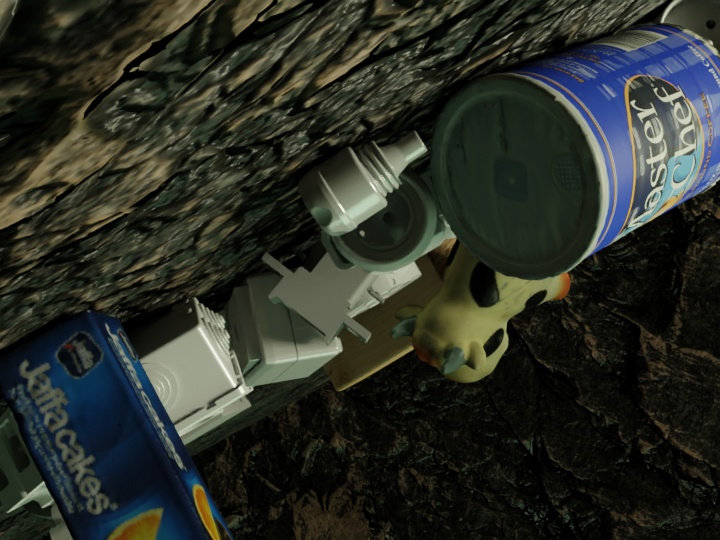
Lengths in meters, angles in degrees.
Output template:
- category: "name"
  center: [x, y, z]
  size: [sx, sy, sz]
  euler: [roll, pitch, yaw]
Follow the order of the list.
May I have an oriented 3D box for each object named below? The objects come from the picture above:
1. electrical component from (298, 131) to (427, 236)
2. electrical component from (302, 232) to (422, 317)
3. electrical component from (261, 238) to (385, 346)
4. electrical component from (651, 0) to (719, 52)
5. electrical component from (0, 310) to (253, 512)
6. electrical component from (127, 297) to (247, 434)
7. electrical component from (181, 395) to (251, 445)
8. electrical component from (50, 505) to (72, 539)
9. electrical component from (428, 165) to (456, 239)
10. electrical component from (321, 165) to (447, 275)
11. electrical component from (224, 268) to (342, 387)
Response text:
- category: "electrical component"
  center: [0.003, -0.044, 0.507]
  size: [0.061, 0.035, 0.035]
  euler: [-33, 174, 6]
- category: "electrical component"
  center: [0.000, 0.000, 0.769]
  size: [0.080, 0.051, 0.080]
  euler: [-30, 174, -3]
- category: "electrical component"
  center: [-0.019, 0.008, 0.670]
  size: [0.063, 0.081, 0.042]
  euler: [-52, 177, -7]
- category: "electrical component"
  center: [0.180, -0.125, 0.637]
  size: [0.079, 0.043, 0.077]
  euler: [-31, 174, 10]
- category: "electrical component"
  center: [-0.166, 0.101, 0.768]
  size: [0.186, 0.060, 0.105]
  euler: [-25, 172, -39]
- category: "electrical component"
  center: [-0.118, 0.062, 0.620]
  size: [0.100, 0.048, 0.100]
  euler: [-30, -166, -5]
- category: "electrical component"
  center: [-0.182, 0.131, 0.925]
  size: [0.150, 0.061, 0.089]
  euler: [-31, 174, 8]
- category: "electrical component"
  center: [-0.178, 0.178, 0.768]
  size: [0.057, 0.058, 0.078]
  euler: [-28, 174, 5]
- category: "electrical component"
  center: [0.059, -0.048, 0.697]
  size: [0.043, 0.043, 0.081]
  euler: [-30, 174, -4]
- category: "electrical component"
  center: [0.014, -0.028, 0.580]
  size: [0.078, 0.058, 0.057]
  euler: [-30, 177, 8]
- category: "electrical component"
  center: [-0.060, 0.042, 0.736]
  size: [0.061, 0.061, 0.096]
  euler: [-8, 166, -21]
